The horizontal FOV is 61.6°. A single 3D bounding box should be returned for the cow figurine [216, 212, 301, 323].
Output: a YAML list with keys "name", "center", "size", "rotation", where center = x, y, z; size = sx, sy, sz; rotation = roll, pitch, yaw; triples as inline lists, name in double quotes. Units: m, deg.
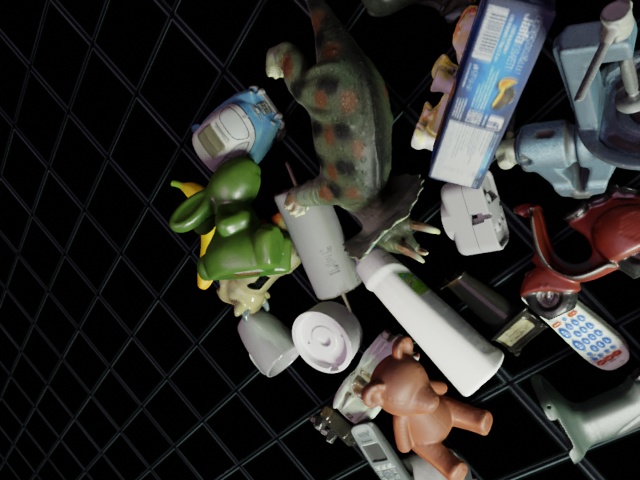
- name: "cow figurine"
  center: [-0.103, 0.051, 0.885]
  size: [0.195, 0.085, 0.127]
  rotation: [-36, 83, 38]

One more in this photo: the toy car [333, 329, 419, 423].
- name: "toy car"
  center: [0.086, 0.220, 0.848]
  size: [0.074, 0.056, 0.201]
  rotation: [38, 127, 14]

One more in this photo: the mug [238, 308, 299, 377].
- name: "mug"
  center: [-0.095, 0.178, 0.941]
  size: [0.107, 0.081, 0.109]
  rotation: [47, 136, 20]

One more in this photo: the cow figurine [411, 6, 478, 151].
- name: "cow figurine"
  center: [0.169, -0.167, 0.597]
  size: [0.098, 0.068, 0.167]
  rotation: [20, 139, 5]

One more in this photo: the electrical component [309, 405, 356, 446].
- name: "electrical component"
  center: [0.022, 0.321, 0.918]
  size: [0.078, 0.045, 0.102]
  rotation: [39, 164, 28]

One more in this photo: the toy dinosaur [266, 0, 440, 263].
- name: "toy dinosaur"
  center: [0.036, -0.137, 0.651]
  size: [0.192, 0.131, 0.404]
  rotation: [13, 124, 47]

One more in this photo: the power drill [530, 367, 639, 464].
- name: "power drill"
  center: [0.354, 0.156, 0.609]
  size: [0.207, 0.086, 0.231]
  rotation: [-27, 102, 12]

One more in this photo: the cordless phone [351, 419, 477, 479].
- name: "cordless phone"
  center: [0.143, 0.344, 0.836]
  size: [0.146, 0.089, 0.184]
  rotation: [-32, 95, 38]

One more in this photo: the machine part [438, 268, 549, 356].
- name: "machine part"
  center: [0.225, 0.089, 0.713]
  size: [0.139, 0.039, 0.084]
  rotation: [37, 134, 12]

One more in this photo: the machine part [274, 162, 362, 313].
- name: "machine part"
  center: [-0.002, -0.002, 0.794]
  size: [0.079, 0.079, 0.243]
  rotation: [-16, 100, 37]

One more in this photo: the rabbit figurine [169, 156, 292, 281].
- name: "rabbit figurine"
  center: [-0.122, -0.031, 0.768]
  size: [0.159, 0.121, 0.170]
  rotation: [-9, 80, 16]

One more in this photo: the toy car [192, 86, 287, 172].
- name: "toy car"
  center: [-0.132, -0.150, 0.800]
  size: [0.162, 0.103, 0.109]
  rotation: [-33, 92, 40]

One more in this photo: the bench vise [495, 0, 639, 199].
- name: "bench vise"
  center: [0.253, -0.121, 0.481]
  size: [0.224, 0.240, 0.129]
  rotation: [11, 77, 38]

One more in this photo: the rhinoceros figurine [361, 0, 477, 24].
- name: "rhinoceros figurine"
  center: [0.126, -0.293, 0.585]
  size: [0.191, 0.073, 0.112]
  rotation: [4, 111, 32]

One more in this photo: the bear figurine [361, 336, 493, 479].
- name: "bear figurine"
  center: [0.148, 0.230, 0.742]
  size: [0.132, 0.120, 0.195]
  rotation: [21, 152, 37]

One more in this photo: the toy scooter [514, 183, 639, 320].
- name: "toy scooter"
  center: [0.294, -0.004, 0.602]
  size: [0.184, 0.075, 0.135]
  rotation: [-35, 68, 30]

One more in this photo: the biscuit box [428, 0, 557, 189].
- name: "biscuit box"
  center: [0.162, -0.147, 0.528]
  size: [0.059, 0.063, 0.202]
  rotation: [15, 137, 5]
